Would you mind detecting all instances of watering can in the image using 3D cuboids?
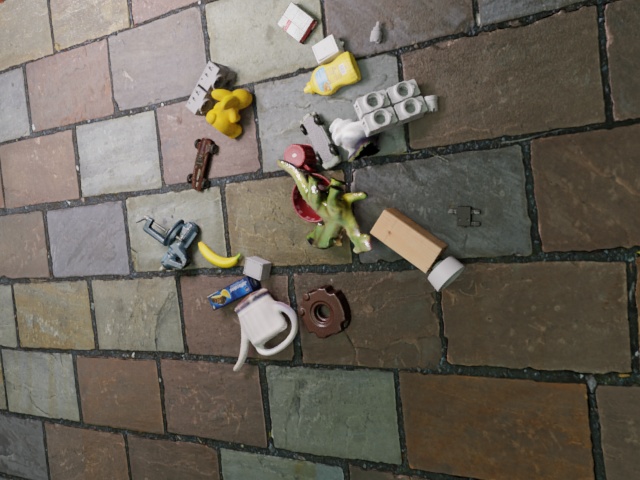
[{"bbox_3d":[-0.228,0.312,1.814,0.343,0.104,0.226,-35,78,24],"label":"watering can"}]

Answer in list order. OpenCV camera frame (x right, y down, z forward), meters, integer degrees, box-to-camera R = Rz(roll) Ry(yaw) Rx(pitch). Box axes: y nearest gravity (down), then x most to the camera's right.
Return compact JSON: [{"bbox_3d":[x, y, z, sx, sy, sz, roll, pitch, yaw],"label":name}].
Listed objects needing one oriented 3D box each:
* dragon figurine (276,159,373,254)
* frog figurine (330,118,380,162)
[{"bbox_3d":[0.005,-0.081,1.615,0.414,0.123,0.239,27,114,28],"label":"dragon figurine"},{"bbox_3d":[0.103,-0.334,1.597,0.138,0.120,0.161,-30,69,-7],"label":"frog figurine"}]
